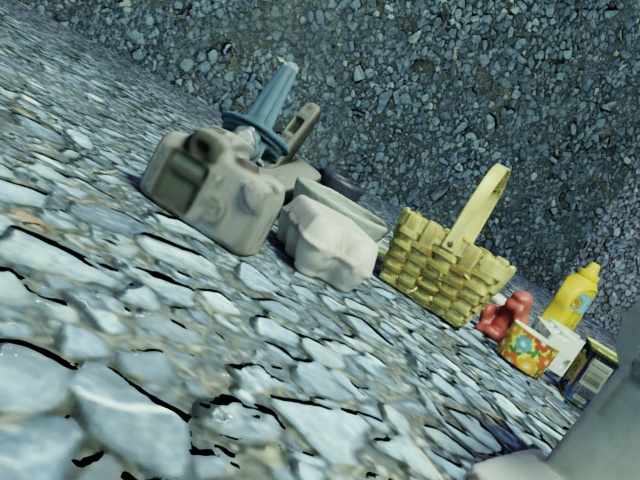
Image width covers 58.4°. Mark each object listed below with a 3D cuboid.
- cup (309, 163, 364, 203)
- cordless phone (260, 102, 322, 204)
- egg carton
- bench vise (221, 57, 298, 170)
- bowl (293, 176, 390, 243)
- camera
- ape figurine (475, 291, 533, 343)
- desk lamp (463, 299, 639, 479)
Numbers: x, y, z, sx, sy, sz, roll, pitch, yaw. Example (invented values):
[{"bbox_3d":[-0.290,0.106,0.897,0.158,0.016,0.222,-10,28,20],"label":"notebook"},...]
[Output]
[{"bbox_3d":[0.011,-0.083,1.082,0.117,0.095,0.092,31,10,8],"label":"cup"},{"bbox_3d":[-0.042,-0.154,1.018,0.094,0.185,0.147,22,13,-41],"label":"cordless phone"},{"bbox_3d":[0.006,0.003,0.703,0.107,0.069,0.150,26,10,-24],"label":"egg carton"},{"bbox_3d":[-0.084,-0.171,0.874,0.122,0.219,0.207,26,10,-24],"label":"bench vise"},{"bbox_3d":[0.021,-0.028,0.889,0.167,0.074,0.167,29,10,-5],"label":"bowl"},{"bbox_3d":[-0.096,-0.062,0.633,0.143,0.101,0.137,32,10,13],"label":"camera"},{"bbox_3d":[0.303,0.121,0.912,0.076,0.092,0.077,24,11,-31],"label":"ape figurine"},{"bbox_3d":[0.227,0.109,0.379,0.117,0.213,0.204,37,12,37],"label":"desk lamp"}]
